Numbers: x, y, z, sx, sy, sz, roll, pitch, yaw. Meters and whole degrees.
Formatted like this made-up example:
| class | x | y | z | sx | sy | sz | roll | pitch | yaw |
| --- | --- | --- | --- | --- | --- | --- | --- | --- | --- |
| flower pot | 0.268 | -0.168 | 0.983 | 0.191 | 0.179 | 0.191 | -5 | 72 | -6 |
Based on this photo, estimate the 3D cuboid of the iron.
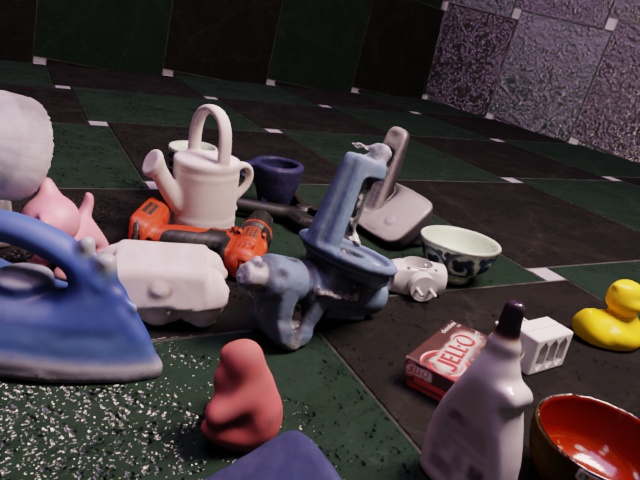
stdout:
| class | x | y | z | sx | sy | sz | roll | pitch | yaw |
| --- | --- | --- | --- | --- | --- | --- | --- | --- | --- |
| iron | -0.264 | 0.038 | 0.526 | 0.258 | 0.141 | 0.118 | 11 | 21 | 3 |

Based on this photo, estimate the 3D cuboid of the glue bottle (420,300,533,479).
| class | x | y | z | sx | sy | sz | roll | pitch | yaw |
| --- | --- | --- | --- | --- | --- | --- | --- | --- | --- |
| glue bottle | 0.127 | 0.124 | 0.436 | 0.037 | 0.173 | 0.077 | -5 | 26 | -34 |

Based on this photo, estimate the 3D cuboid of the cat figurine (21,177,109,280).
| class | x | y | z | sx | sy | sz | roll | pitch | yaw |
| --- | --- | --- | --- | --- | --- | --- | --- | --- | --- |
| cat figurine | -0.307 | -0.019 | 0.685 | 0.067 | 0.118 | 0.128 | 13 | 21 | 8 |

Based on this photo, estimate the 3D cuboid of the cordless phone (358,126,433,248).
| class | x | y | z | sx | sy | sz | roll | pitch | yaw |
| --- | --- | --- | --- | --- | --- | --- | --- | --- | --- |
| cordless phone | 0.132 | -0.091 | 0.972 | 0.094 | 0.185 | 0.147 | -5 | 26 | -34 |

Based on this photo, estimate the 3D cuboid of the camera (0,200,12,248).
| class | x | y | z | sx | sy | sz | roll | pitch | yaw |
| --- | --- | --- | --- | --- | --- | --- | --- | --- | --- |
| camera | -0.474 | -0.056 | 0.729 | 0.143 | 0.101 | 0.136 | -2 | 24 | -29 |

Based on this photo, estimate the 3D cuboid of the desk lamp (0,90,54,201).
| class | x | y | z | sx | sy | sz | roll | pitch | yaw |
| --- | --- | --- | --- | --- | --- | --- | --- | --- | --- |
| desk lamp | -0.393 | -0.051 | 0.597 | 0.117 | 0.213 | 0.204 | 21 | 24 | 26 |

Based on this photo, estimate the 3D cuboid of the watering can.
| class | x | y | z | sx | sy | sz | roll | pitch | yaw |
| --- | --- | --- | --- | --- | --- | --- | --- | --- | --- |
| watering can | -0.175 | -0.104 | 0.856 | 0.100 | 0.194 | 0.173 | 19 | 23 | 22 |

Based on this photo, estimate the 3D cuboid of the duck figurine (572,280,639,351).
| class | x | y | z | sx | sy | sz | roll | pitch | yaw |
| --- | --- | --- | --- | --- | --- | --- | --- | --- | --- |
| duck figurine | 0.389 | 0.093 | 0.754 | 0.105 | 0.086 | 0.077 | 3 | 22 | -16 |

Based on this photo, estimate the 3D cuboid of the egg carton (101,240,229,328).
| class | x | y | z | sx | sy | sz | roll | pitch | yaw |
| --- | --- | --- | --- | --- | --- | --- | --- | --- | --- |
| egg carton | -0.178 | 0.049 | 0.638 | 0.150 | 0.069 | 0.107 | 4 | 22 | -15 |

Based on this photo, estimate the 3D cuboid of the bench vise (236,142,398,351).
| class | x | y | z | sx | sy | sz | roll | pitch | yaw |
| --- | --- | --- | --- | --- | --- | --- | --- | --- | --- |
| bench vise | 0.016 | 0.006 | 0.623 | 0.121 | 0.220 | 0.208 | 21 | 24 | 27 |

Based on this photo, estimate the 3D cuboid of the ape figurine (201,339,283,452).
| class | x | y | z | sx | sy | sz | roll | pitch | yaw |
| --- | --- | --- | --- | --- | --- | --- | --- | --- | --- |
| ape figurine | -0.065 | 0.122 | 0.469 | 0.076 | 0.092 | 0.078 | 19 | 23 | 23 |

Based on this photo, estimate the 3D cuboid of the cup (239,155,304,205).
| class | x | y | z | sx | sy | sz | roll | pitch | yaw |
| --- | --- | --- | --- | --- | --- | --- | --- | --- | --- |
| cup | -0.091 | -0.093 | 1.003 | 0.118 | 0.095 | 0.091 | 1 | 23 | -21 |

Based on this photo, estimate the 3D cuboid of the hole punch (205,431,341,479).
| class | x | y | z | sx | sy | sz | roll | pitch | yaw |
| --- | --- | --- | --- | --- | --- | --- | --- | --- | --- |
| hole punch | -0.034 | 0.180 | 0.334 | 0.101 | 0.091 | 0.108 | -3 | 24 | -30 |
